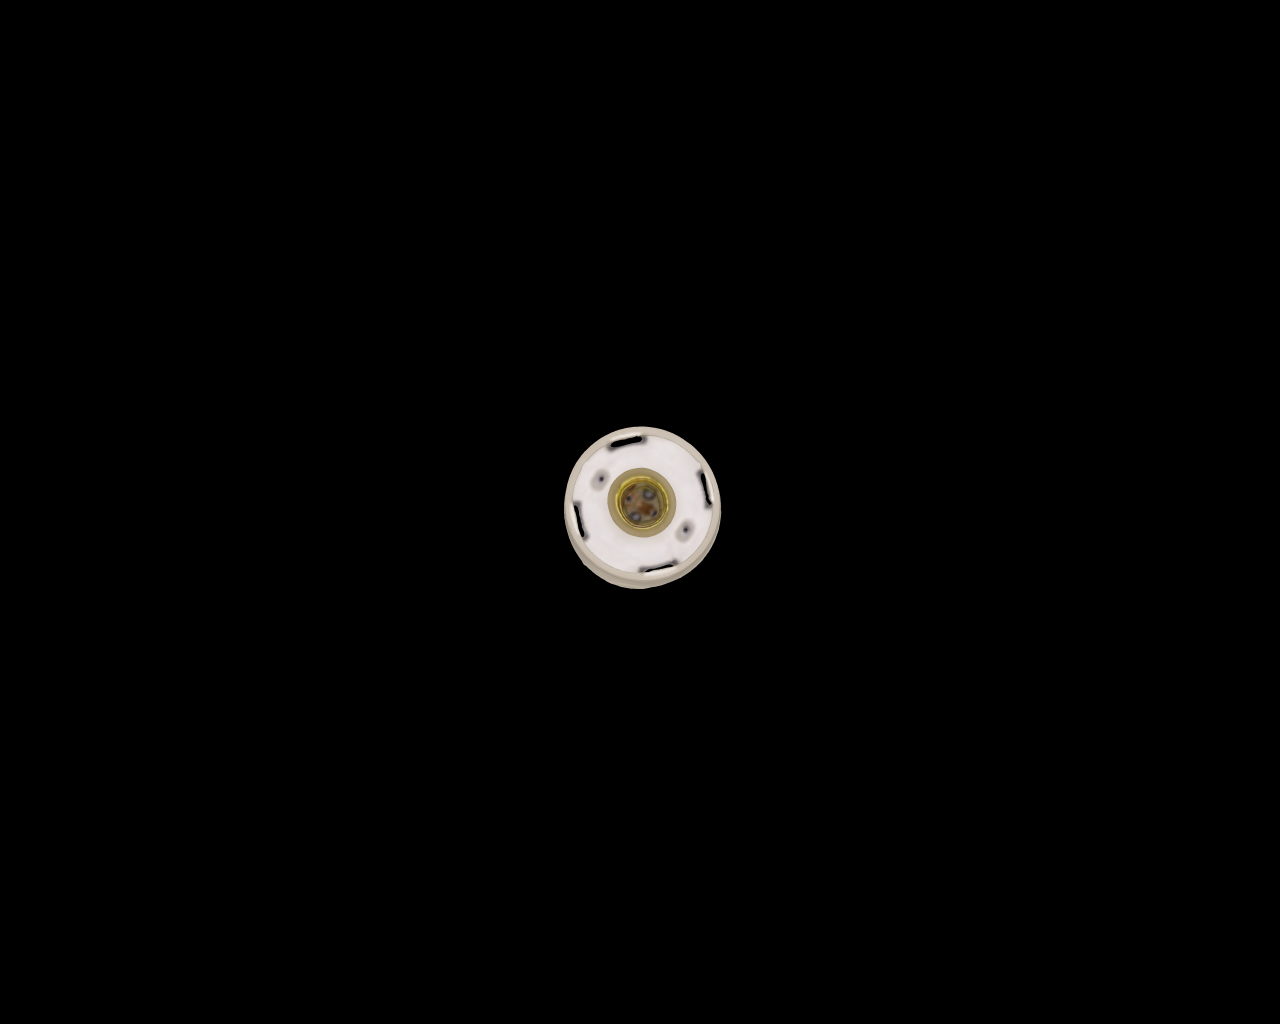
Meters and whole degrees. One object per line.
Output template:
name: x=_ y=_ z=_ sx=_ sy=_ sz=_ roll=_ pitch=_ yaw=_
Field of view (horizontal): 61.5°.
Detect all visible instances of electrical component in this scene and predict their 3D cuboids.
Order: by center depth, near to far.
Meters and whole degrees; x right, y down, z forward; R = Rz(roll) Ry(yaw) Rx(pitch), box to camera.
electrical component: x=0.001 y=-0.003 z=0.650 sx=0.099 sy=0.099 sz=0.064 roll=0 pitch=-4 yaw=0
